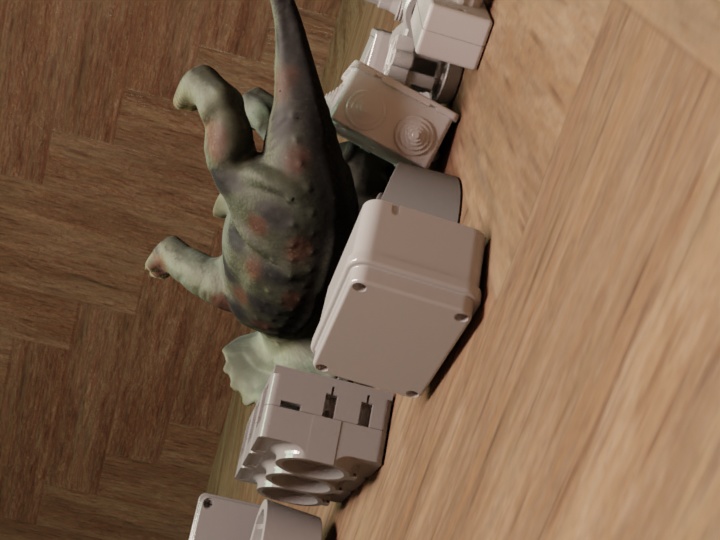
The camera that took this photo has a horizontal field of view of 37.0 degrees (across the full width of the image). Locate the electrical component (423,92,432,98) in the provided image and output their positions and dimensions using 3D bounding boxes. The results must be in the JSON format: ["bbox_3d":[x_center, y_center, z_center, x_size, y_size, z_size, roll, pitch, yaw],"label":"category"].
[{"bbox_3d":[0.038,-0.135,0.953,0.065,0.044,0.044,110,172,-66],"label":"electrical component"}]

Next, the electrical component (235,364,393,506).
[{"bbox_3d":[-0.039,0.133,0.820,0.150,0.089,0.061,120,163,-64],"label":"electrical component"}]

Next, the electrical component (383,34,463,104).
[{"bbox_3d":[0.049,-0.158,0.847,0.066,0.055,0.048,-135,60,-81],"label":"electrical component"}]

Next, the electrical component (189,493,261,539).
[{"bbox_3d":[-0.108,0.272,0.995,0.056,0.109,0.108,117,166,-69],"label":"electrical component"}]

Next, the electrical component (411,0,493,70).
[{"bbox_3d":[0.072,-0.200,0.793,0.083,0.047,0.075,-90,17,-62],"label":"electrical component"}]

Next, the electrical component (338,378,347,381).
[{"bbox_3d":[-0.040,0.116,1.011,0.080,0.051,0.080,-166,90,-83],"label":"electrical component"}]

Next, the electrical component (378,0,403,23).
[{"bbox_3d":[0.047,-0.240,0.997,0.035,0.061,0.035,-166,90,-83],"label":"electrical component"}]

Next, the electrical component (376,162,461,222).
[{"bbox_3d":[0.036,-0.024,0.755,0.099,0.064,0.099,21,-90,-86],"label":"electrical component"}]

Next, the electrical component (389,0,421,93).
[{"bbox_3d":[0.062,-0.224,0.893,0.073,0.052,0.138,-87,13,-56],"label":"electrical component"}]

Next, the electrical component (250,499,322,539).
[{"bbox_3d":[-0.060,0.246,0.874,0.108,0.060,0.108,-166,90,-83],"label":"electrical component"}]

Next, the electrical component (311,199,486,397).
[{"bbox_3d":[0.021,0.020,0.637,0.113,0.078,0.057,115,170,-54],"label":"electrical component"}]

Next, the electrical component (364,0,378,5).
[{"bbox_3d":[0.024,-0.291,1.035,0.079,0.121,0.063,-147,75,-82],"label":"electrical component"}]

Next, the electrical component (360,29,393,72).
[{"bbox_3d":[0.027,-0.203,1.077,0.061,0.061,0.096,-104,29,-74],"label":"electrical component"}]

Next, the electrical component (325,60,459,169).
[{"bbox_3d":[0.020,-0.115,0.831,0.048,0.100,0.100,-63,8,0],"label":"electrical component"}]
